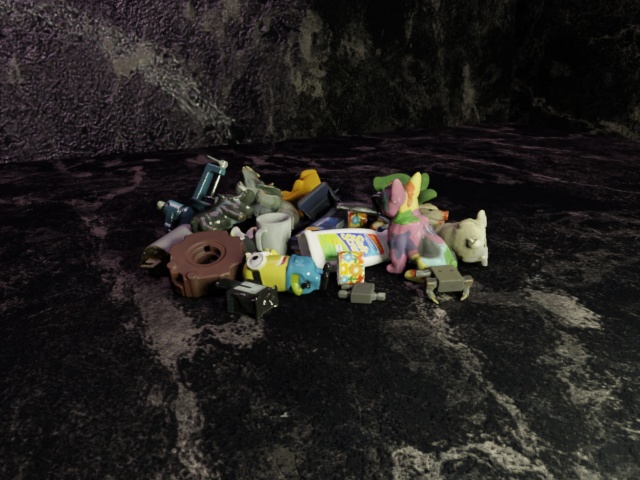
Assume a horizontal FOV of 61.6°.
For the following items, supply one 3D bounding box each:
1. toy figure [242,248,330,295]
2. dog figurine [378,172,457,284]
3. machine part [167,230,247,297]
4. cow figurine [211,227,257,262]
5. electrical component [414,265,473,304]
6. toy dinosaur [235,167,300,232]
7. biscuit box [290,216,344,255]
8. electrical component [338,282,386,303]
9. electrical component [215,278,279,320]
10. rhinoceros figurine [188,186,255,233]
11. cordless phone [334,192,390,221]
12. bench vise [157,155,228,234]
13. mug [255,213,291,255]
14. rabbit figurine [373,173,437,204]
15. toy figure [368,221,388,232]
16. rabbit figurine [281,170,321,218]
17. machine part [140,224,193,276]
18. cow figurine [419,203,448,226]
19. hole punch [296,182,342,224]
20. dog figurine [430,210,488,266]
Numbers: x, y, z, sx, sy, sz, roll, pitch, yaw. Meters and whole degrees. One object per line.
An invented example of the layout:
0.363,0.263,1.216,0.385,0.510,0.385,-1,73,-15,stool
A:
-0.070,0.071,1.098,0.180,0.089,0.082,9,6,6,toy figure
0.205,-0.029,1.145,0.108,0.219,0.192,-20,24,-35,dog figurine
-0.241,0.045,1.151,0.179,0.056,0.179,-1,38,1,machine part
-0.181,0.014,1.298,0.098,0.068,0.167,17,30,33,cow figurine
0.245,0.086,1.056,0.102,0.045,0.078,-6,27,-13,electrical component
-0.131,-0.079,1.501,0.192,0.131,0.405,6,21,-42,toy dinosaur
-0.003,-0.004,1.340,0.063,0.059,0.202,6,20,24,biscuit box
0.085,0.104,1.068,0.094,0.021,0.063,2,18,13,electrical component
-0.148,0.109,1.040,0.119,0.047,0.075,7,20,26,electrical component
-0.239,-0.065,1.353,0.190,0.073,0.112,-35,64,-30,rhinoceros figurine
0.133,-0.083,1.353,0.184,0.088,0.147,4,6,-9,cordless phone
-0.323,-0.110,1.459,0.224,0.240,0.128,20,-1,22,bench vise
-0.111,0.001,1.266,0.081,0.107,0.109,5,24,23,mug
0.250,-0.134,1.559,0.159,0.121,0.170,-27,-24,19,rabbit figurine
0.163,-0.017,1.369,0.064,0.057,0.155,22,6,-26,toy figure
-0.068,-0.125,1.676,0.173,0.121,0.162,-15,28,3,rabbit figurine
-0.350,0.021,1.285,0.079,0.079,0.243,2,18,12,machine part
0.271,-0.048,1.413,0.127,0.085,0.195,9,22,14,cow figurine
0.011,-0.085,1.499,0.092,0.142,0.115,48,3,20,hole punch
0.278,0.001,1.216,0.191,0.121,0.172,-2,-7,18,dog figurine
